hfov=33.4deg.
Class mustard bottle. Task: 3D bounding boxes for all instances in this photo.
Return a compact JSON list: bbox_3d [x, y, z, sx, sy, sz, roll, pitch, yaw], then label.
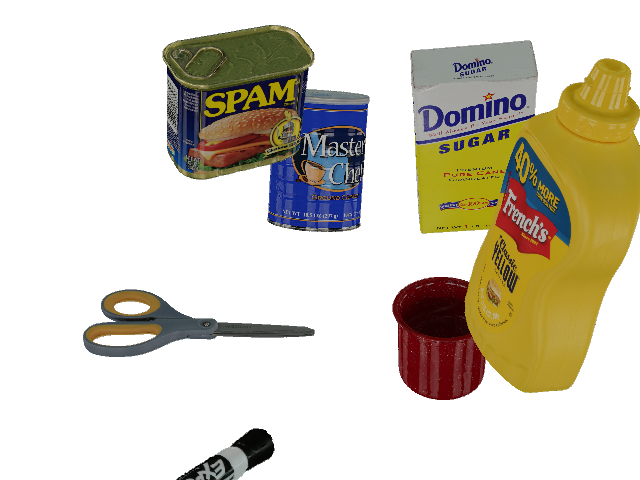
[{"bbox_3d":[0.133,-0.013,0.591,0.058,0.192,0.096,-1,39,-16],"label":"mustard bottle"}]

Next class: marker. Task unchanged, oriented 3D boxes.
[{"bbox_3d":[-0.061,0.124,0.542,0.020,0.020,0.120,0,14,33],"label":"marker"}]

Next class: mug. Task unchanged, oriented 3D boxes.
[{"bbox_3d":[0.122,0.088,1.000,0.117,0.081,0.093,-30,44,-33],"label":"mug"}]

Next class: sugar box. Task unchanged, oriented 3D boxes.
[{"bbox_3d":[0.121,-0.076,0.850,0.093,0.048,0.176,-4,-36,5],"label":"sugar box"}]

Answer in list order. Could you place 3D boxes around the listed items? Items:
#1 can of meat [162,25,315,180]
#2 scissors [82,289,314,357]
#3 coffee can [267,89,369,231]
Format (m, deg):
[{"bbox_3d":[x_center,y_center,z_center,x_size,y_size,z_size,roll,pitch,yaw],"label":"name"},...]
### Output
[{"bbox_3d":[-0.059,-0.097,0.756,0.102,0.084,0.057,-15,47,-23],"label":"can of meat"},{"bbox_3d":[-0.114,0.069,0.969,0.201,0.016,0.096,-7,34,-13],"label":"scissors"},{"bbox_3d":[-0.003,-0.088,1.145,0.103,0.140,0.103,3,12,-1],"label":"coffee can"}]
